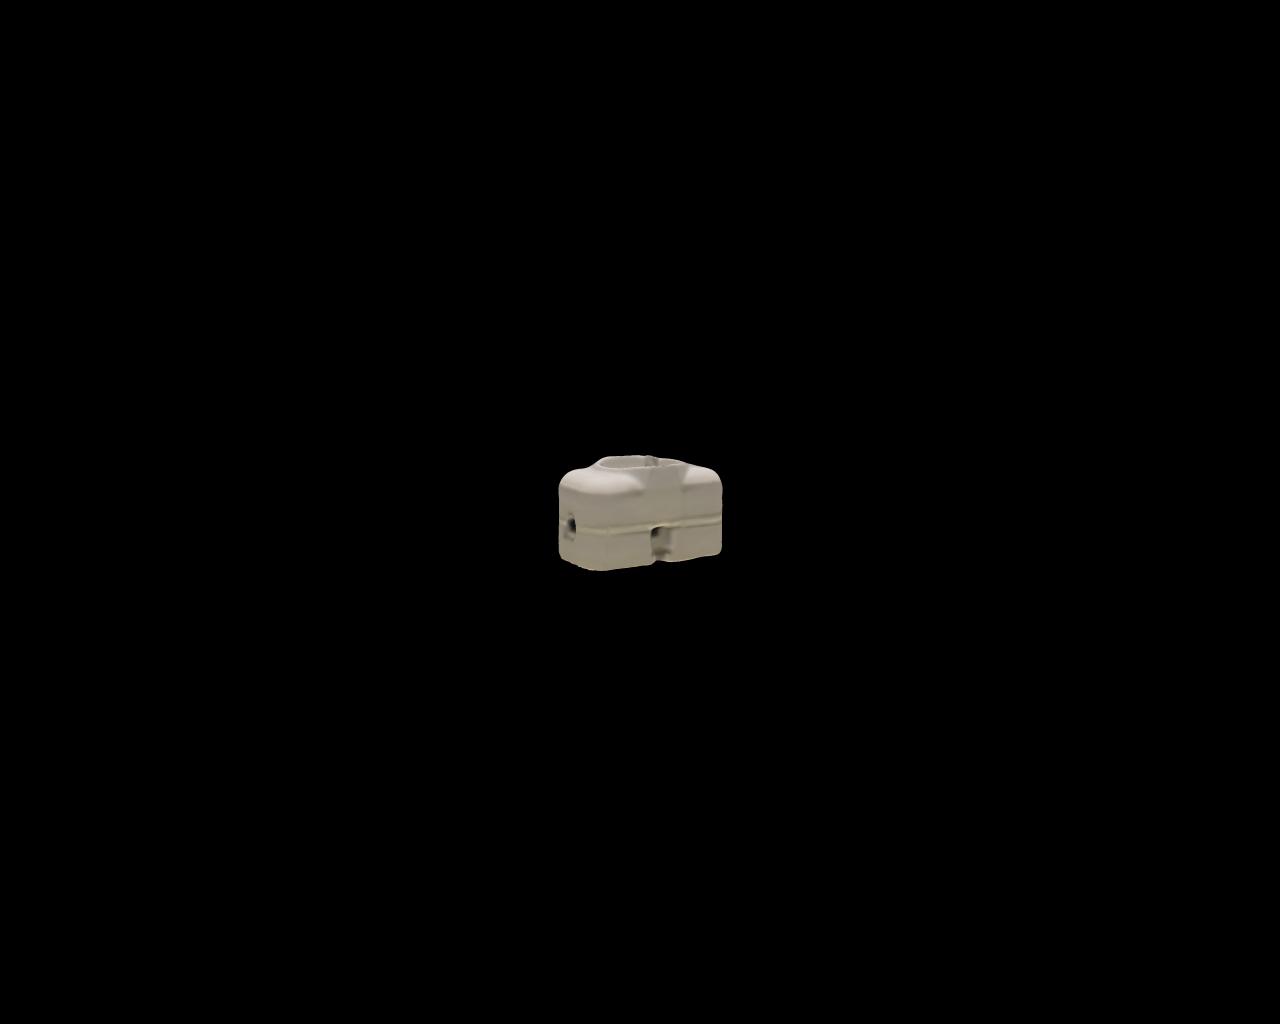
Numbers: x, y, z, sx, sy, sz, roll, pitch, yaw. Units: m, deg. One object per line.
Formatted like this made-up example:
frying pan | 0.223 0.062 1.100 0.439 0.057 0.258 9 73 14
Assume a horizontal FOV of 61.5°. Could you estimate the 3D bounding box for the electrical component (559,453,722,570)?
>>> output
electrical component | 0.001 -0.003 0.650 0.095 0.059 0.054 -5 12 -28
